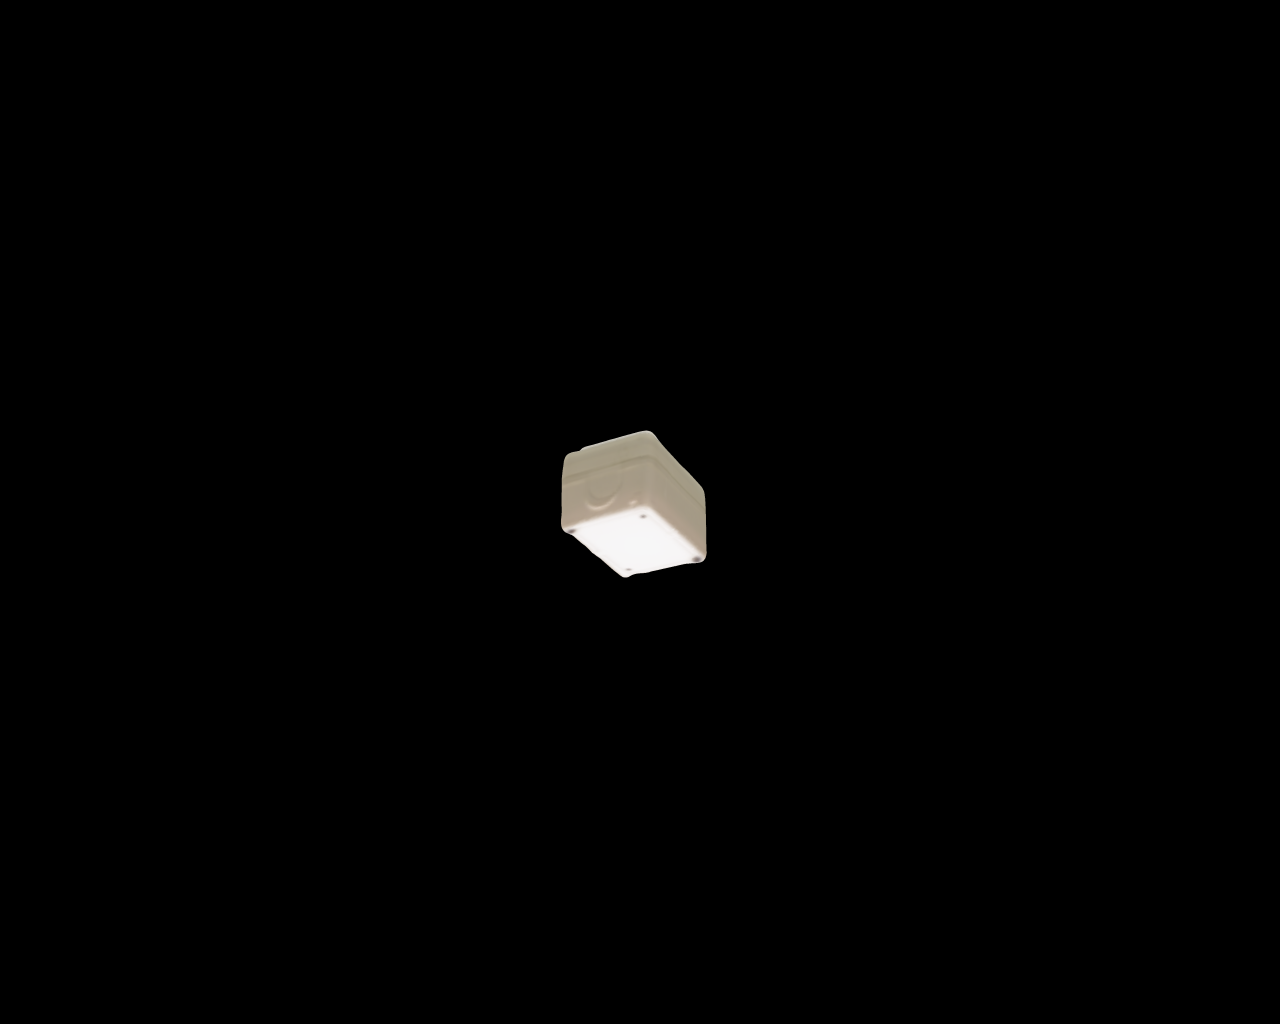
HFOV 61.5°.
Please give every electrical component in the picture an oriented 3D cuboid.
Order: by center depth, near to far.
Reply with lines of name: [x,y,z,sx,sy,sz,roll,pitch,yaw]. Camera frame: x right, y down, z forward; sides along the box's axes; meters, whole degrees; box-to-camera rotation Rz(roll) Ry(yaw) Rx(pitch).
electrical component: [0.001,-0.003,0.650,0.061,0.061,0.096,-14,-32,24]
